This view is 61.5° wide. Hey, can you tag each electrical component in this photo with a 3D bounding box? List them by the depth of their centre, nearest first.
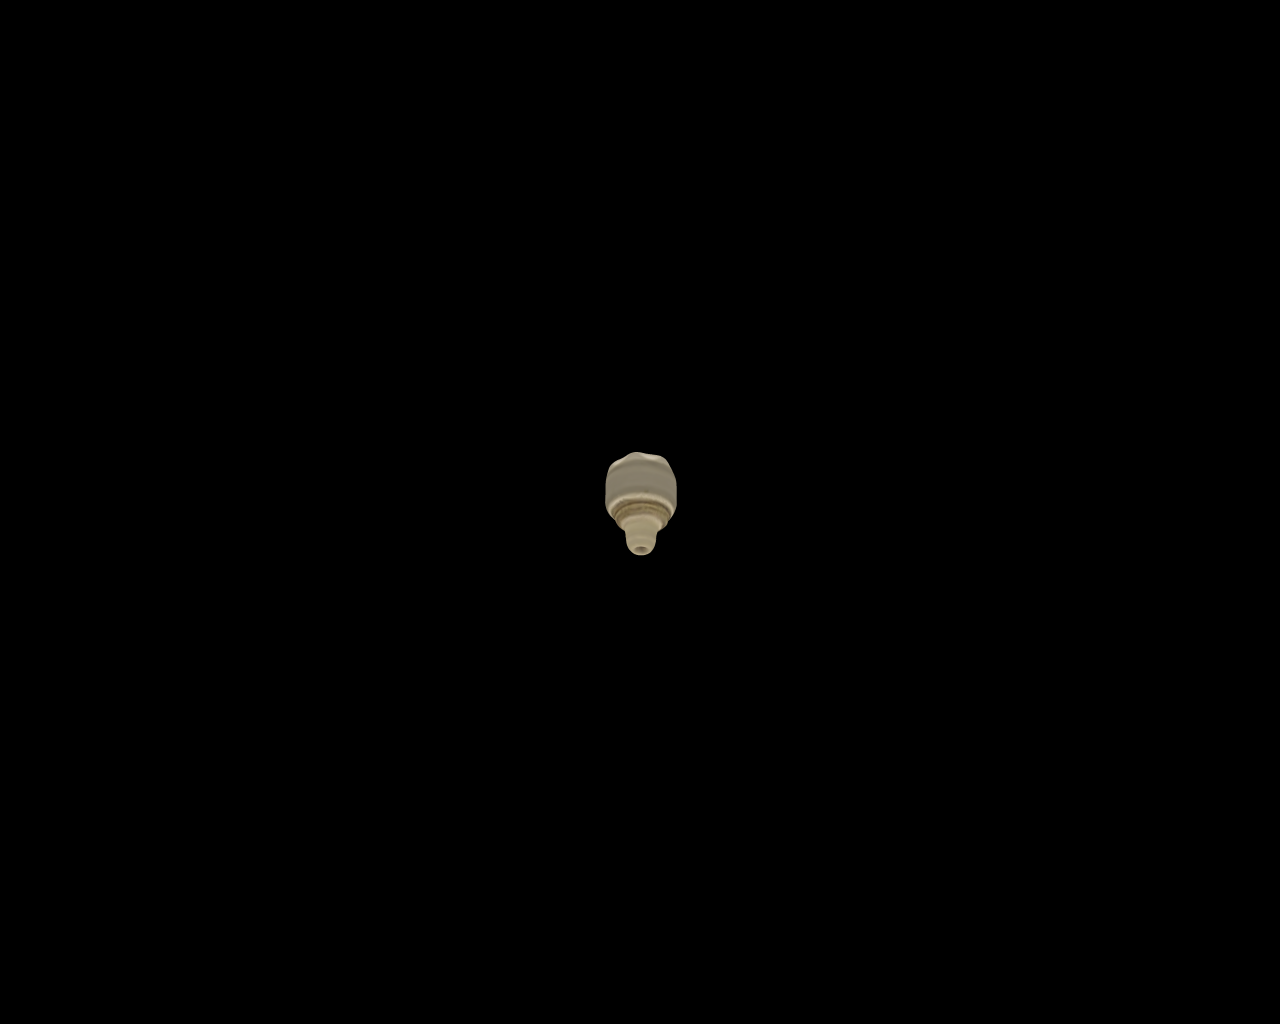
[{"bbox_3d":[0.001,-0.003,0.650,0.043,0.062,0.043,0,-32,0],"label":"electrical component"}]
